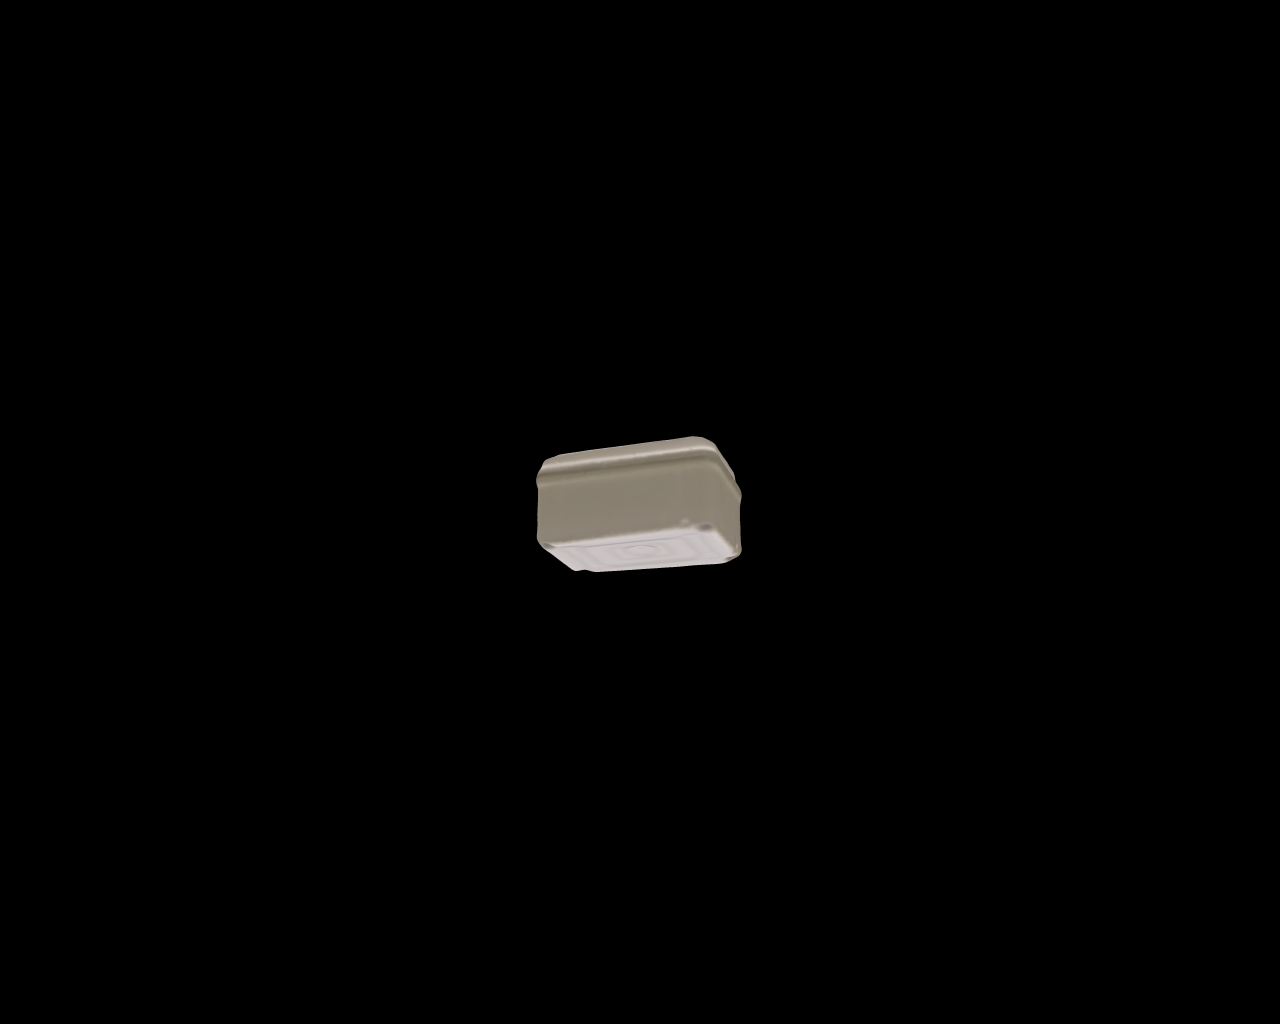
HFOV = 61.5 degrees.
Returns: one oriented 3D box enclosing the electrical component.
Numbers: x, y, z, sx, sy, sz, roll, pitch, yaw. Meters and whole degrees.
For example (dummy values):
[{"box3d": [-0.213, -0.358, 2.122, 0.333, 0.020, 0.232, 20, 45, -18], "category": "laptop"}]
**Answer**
[{"box3d": [0.001, -0.003, 0.650, 0.113, 0.057, 0.078, -6, -19, 16], "category": "electrical component"}]
